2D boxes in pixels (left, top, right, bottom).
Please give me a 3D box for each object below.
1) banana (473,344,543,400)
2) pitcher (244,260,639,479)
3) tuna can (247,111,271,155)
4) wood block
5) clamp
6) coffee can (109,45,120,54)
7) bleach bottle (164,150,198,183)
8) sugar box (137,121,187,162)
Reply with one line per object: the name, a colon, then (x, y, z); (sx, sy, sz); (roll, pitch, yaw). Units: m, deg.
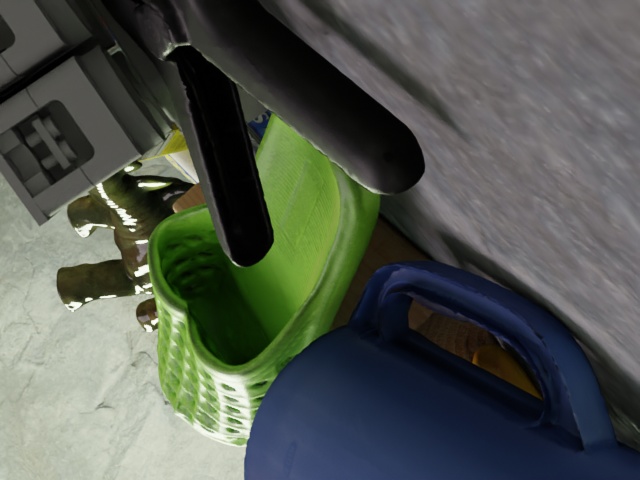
banana: (0.143, 0.130, 0.629); (0.197, 0.037, 0.070); (48, 157, -14)
pitcher: (0.080, 0.117, 0.457); (0.243, 0.145, 0.149); (19, 151, 55)
tuna can: (-0.027, -0.063, 0.602); (0.086, 0.033, 0.086); (48, 175, 5)
wood block: (0.006, 0.025, 0.665); (0.206, 0.091, 0.090); (44, 173, 42)
clamp: (-0.045, -0.087, 0.412); (0.210, 0.036, 0.165); (62, 153, -9)
coffee can: (-0.195, -0.171, 0.831); (0.140, 0.103, 0.103); (47, 175, 13)
bleach bottle: (-0.108, -0.077, 1.060); (0.251, 0.068, 0.102); (46, 174, 1)
sugar box: (-0.175, -0.111, 0.921); (0.093, 0.048, 0.175); (48, -146, 13)
